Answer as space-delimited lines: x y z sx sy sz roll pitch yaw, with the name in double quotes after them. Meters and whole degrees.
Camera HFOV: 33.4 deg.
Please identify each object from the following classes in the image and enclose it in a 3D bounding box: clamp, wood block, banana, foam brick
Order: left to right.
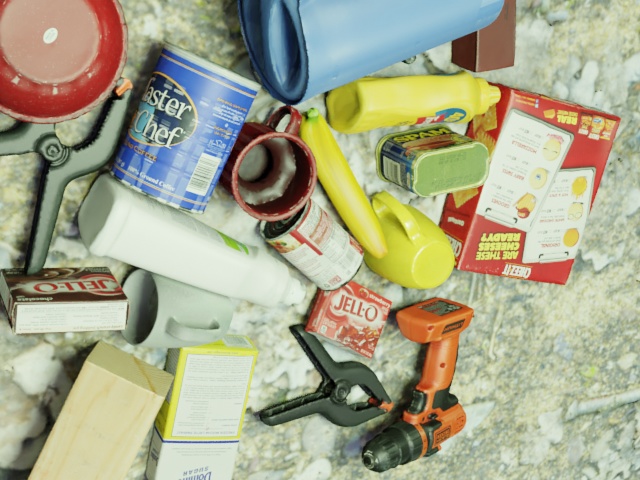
-0.270 -0.091 1.023 0.164 0.036 0.210 43 84 -27 "clamp"
-0.238 0.222 1.103 0.090 0.091 0.206 26 96 -4 "wood block"
0.008 0.183 1.249 0.171 0.039 0.120 31 88 -28 "clamp"
0.018 -0.066 1.151 0.037 0.069 0.197 -27 119 5 "banana"
0.181 -0.230 1.179 0.052 0.051 0.078 -11 112 -23 "foam brick"

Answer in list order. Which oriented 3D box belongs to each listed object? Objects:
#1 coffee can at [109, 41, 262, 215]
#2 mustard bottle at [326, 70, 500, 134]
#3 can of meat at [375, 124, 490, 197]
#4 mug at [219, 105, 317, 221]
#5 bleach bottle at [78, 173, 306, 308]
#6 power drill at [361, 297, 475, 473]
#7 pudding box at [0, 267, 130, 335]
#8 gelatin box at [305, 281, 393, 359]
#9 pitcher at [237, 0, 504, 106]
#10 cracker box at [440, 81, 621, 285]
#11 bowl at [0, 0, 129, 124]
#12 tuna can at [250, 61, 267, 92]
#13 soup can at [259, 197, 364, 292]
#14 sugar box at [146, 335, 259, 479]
-0.132 -0.109 1.044 0.102 0.103 0.140 21 98 -30 "coffee can"
0.110 -0.151 1.147 0.191 0.096 0.058 -8 87 -24 "mustard bottle"
0.126 -0.087 1.185 0.102 0.084 0.057 -13 113 -21 "can of meat"
-0.056 -0.086 1.100 0.093 0.082 0.117 21 98 -30 "mug"
-0.119 0.017 1.094 0.250 0.103 0.068 25 103 -29 "bleach bottle"
0.117 0.171 1.259 0.184 0.057 0.188 -16 118 -50 "power drill"
-0.253 0.059 1.053 0.113 0.090 0.039 -3 110 -24 "pudding box"
0.033 0.087 1.222 0.089 0.030 0.073 30 75 -31 "gelatin box"
0.050 -0.220 1.025 0.242 0.149 0.145 -22 114 -23 "pitcher"
0.241 -0.065 1.256 0.164 0.072 0.214 9 105 -27 "cracker box"
-0.249 -0.186 0.970 0.161 0.055 0.162 -3 97 -21 "bowl"
-0.027 -0.187 1.106 0.086 0.034 0.086 -8 111 -23 "tuna can"
-0.008 0.001 1.162 0.068 0.069 0.102 -49 121 -3 "soup can"
-0.132 0.193 1.185 0.093 0.048 0.176 6 109 -26 "sugar box"
